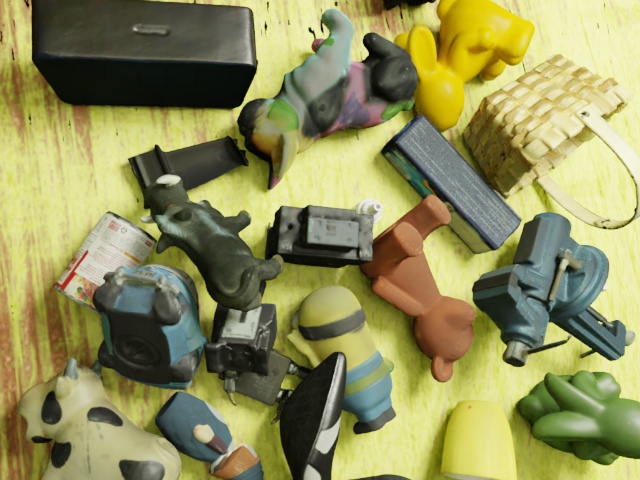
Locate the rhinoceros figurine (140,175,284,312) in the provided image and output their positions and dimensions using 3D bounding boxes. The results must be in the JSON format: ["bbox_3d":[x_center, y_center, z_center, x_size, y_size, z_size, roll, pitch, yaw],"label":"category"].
[{"bbox_3d":[-0.126,0.003,0.585,0.112,0.073,0.190,-1,40,-51],"label":"rhinoceros figurine"}]

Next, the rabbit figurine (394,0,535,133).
[{"bbox_3d":[0.181,-0.237,0.730,0.162,0.122,0.173,26,96,-16],"label":"rabbit figurine"}]

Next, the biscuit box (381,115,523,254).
[{"bbox_3d":[0.176,-0.074,0.729,0.063,0.059,0.202,-45,95,-14],"label":"biscuit box"}]

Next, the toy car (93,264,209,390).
[{"bbox_3d":[-0.180,0.082,0.592,0.109,0.161,0.103,7,35,6],"label":"toy car"}]

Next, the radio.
[{"bbox_3d":[-0.194,-0.209,0.619,0.230,0.131,0.073,-1,82,-14],"label":"radio"}]

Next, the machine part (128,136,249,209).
[{"bbox_3d":[-0.158,-0.091,0.661,0.139,0.039,0.084,-19,82,-14],"label":"machine part"}]

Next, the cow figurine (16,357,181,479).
[{"bbox_3d":[-0.231,0.206,0.556,0.195,0.085,0.127,24,79,14],"label":"cow figurine"}]

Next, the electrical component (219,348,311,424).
[{"bbox_3d":[-0.067,0.168,0.641,0.102,0.045,0.078,31,77,-8],"label":"electrical component"}]

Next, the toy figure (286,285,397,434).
[{"bbox_3d":[0.036,0.140,0.647,0.089,0.082,0.180,-31,85,27],"label":"toy figure"}]

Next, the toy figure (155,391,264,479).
[{"bbox_3d":[-0.116,0.236,0.608,0.154,0.064,0.058,44,90,-9],"label":"toy figure"}]

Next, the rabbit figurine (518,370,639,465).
[{"bbox_3d":[0.343,0.215,0.671,0.159,0.170,0.121,19,77,-11],"label":"rabbit figurine"}]

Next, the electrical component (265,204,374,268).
[{"bbox_3d":[-0.001,-0.002,0.637,0.115,0.134,0.058,3,81,-12],"label":"electrical component"}]

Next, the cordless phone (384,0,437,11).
[{"bbox_3d":[0.184,-0.376,0.729,0.184,0.146,0.088,-6,92,-12],"label":"cordless phone"}]

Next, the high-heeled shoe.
[{"bbox_3d":[0.015,0.259,0.613,0.145,0.086,0.248,27,88,-30],"label":"high-heeled shoe"}]

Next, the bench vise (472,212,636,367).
[{"bbox_3d":[0.317,0.088,0.690,0.240,0.129,0.224,35,50,-15],"label":"bench vise"}]

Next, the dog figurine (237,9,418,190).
[{"bbox_3d":[0.006,-0.155,0.679,0.191,0.108,0.219,27,81,-12],"label":"dog figurine"}]

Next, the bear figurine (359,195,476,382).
[{"bbox_3d":[0.139,0.066,0.667,0.196,0.132,0.120,52,47,4],"label":"bear figurine"}]

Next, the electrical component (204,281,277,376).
[{"bbox_3d":[-0.089,0.099,0.633,0.075,0.119,0.047,1,125,0],"label":"electrical component"}]
